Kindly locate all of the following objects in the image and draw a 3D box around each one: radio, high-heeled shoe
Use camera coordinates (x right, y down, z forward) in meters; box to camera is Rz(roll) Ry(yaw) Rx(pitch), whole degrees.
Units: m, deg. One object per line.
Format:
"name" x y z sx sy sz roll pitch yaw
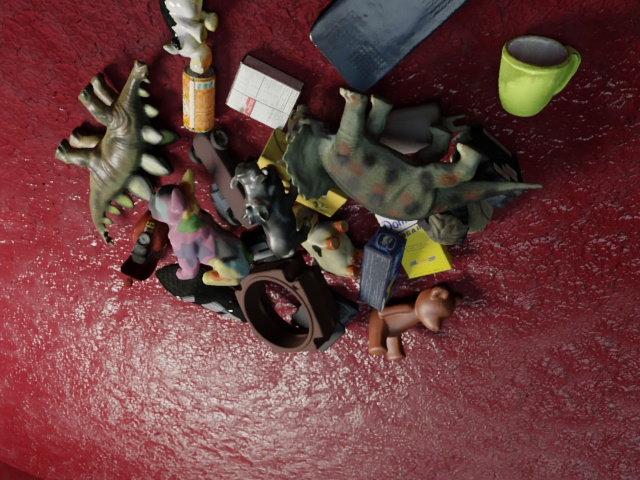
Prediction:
"radio" 0.100 -0.335 0.777 0.131 0.073 0.229 40 126 -19
"high-heeled shoe" -0.263 0.128 1.279 0.249 0.086 0.145 21 166 19

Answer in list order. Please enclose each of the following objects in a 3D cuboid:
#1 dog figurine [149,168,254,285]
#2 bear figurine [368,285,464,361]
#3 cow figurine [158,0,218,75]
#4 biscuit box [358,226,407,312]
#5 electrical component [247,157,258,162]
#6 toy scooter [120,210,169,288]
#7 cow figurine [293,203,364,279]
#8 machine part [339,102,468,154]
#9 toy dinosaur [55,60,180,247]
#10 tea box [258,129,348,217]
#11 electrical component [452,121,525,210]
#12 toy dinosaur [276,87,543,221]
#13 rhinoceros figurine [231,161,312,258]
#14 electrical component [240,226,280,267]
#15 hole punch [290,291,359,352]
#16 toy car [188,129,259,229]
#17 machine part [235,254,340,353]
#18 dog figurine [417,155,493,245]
"dog figurine" -0.228 -0.025 1.039 0.192 0.108 0.219 7 130 10
"bear figurine" 0.208 0.177 1.156 0.196 0.132 0.120 -17 151 30
"cow figurine" -0.214 -0.348 0.842 0.098 0.068 0.167 15 129 7
"biscuit box" 0.123 0.062 1.080 0.063 0.059 0.202 28 148 18
"electrical component" -0.125 -0.130 1.037 0.094 0.021 0.063 17 131 0
"toy scooter" -0.381 0.027 1.157 0.075 0.135 0.183 24 130 -5
"cow figurine" -0.002 -0.003 1.070 0.127 0.085 0.194 -1 143 39
"machine part" 0.121 -0.179 0.900 0.243 0.079 0.079 -5 128 19
"toy dinosaur" -0.391 -0.151 1.030 0.198 0.105 0.471 29 133 -15
"tea box" -0.029 -0.118 0.973 0.169 0.068 0.098 26 158 -7
"electrical component" 0.273 -0.118 0.879 0.115 0.134 0.058 35 128 -14
"toy dinosaur" 0.105 -0.101 0.816 0.405 0.131 0.192 31 116 10
"rhinoceros figurine" -0.087 -0.055 0.926 0.073 0.112 0.190 11 136 40
"electrical component" -0.106 0.006 1.132 0.119 0.048 0.074 -13 126 25
"hole punch" 0.014 0.173 1.233 0.116 0.092 0.142 47 132 7
"toy car" -0.170 -0.115 1.012 0.089 0.053 0.202 -24 102 39
"machine part" -0.073 0.142 1.161 0.201 0.087 0.201 -12 106 38
"dog figurine" 0.239 -0.033 0.922 0.172 0.191 0.121 33 129 -17
